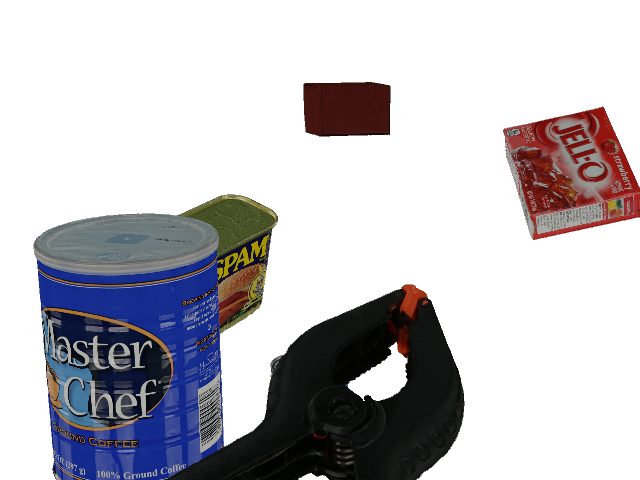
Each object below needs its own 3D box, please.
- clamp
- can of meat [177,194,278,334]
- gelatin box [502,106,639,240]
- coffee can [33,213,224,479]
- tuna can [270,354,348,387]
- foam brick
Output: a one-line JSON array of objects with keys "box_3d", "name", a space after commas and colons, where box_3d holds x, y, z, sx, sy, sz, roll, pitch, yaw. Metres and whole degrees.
[{"box_3d": [0.015, 0.084, 0.410, 0.120, 0.039, 0.171, 28, 50, 20], "name": "clamp"}, {"box_3d": [-0.084, 0.023, 0.830, 0.057, 0.084, 0.101, 27, 34, 27], "name": "can of meat"}, {"box_3d": [0.170, -0.048, 0.727, 0.073, 0.089, 0.030, -12, -43, 6], "name": "gelatin box"}, {"box_3d": [-0.108, 0.064, 0.618, 0.103, 0.140, 0.103, -1, 16, 0], "name": "coffee can"}, {"box_3d": [-0.012, 0.150, 1.154, 0.086, 0.034, 0.086, 1, 14, -1], "name": "tuna can"}, {"box_3d": [0.027, -0.134, 1.089, 0.078, 0.051, 0.053, -3, 13, -19], "name": "foam brick"}]
